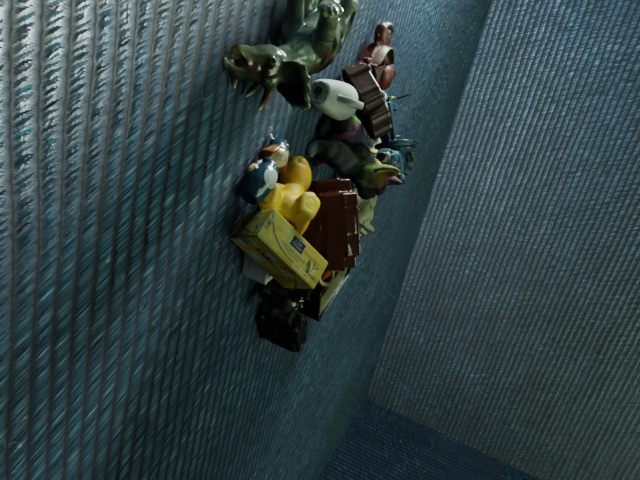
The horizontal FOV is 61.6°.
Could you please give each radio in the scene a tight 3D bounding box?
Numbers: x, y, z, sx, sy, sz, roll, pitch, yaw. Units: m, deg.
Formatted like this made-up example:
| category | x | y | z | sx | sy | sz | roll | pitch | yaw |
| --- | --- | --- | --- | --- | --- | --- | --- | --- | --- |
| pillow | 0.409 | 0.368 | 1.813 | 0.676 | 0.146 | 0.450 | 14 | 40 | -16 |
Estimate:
| category | x | y | z | sx | sy | sz | roll | pitch | yaw |
| --- | --- | --- | --- | --- | --- | --- | --- | --- | --- |
| radio | 0.019 | 0.118 | 1.614 | 0.229 | 0.073 | 0.131 | -55 | 158 | -40 |

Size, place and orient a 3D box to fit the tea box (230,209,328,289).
| category | x | y | z | sx | sy | sz | roll | pitch | yaw |
| --- | --- | --- | --- | --- | --- | --- | --- | --- | --- |
| tea box | -0.078 | 0.021 | 1.039 | 0.169 | 0.098 | 0.068 | 46 | 60 | -32 |

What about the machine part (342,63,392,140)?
| category | x | y | z | sx | sy | sz | roll | pitch | yaw |
| --- | --- | --- | --- | --- | --- | --- | --- | --- | --- |
| machine part | 0.111 | -0.323 | 1.251 | 0.056 | 0.179 | 0.179 | -25 | 157 | 1 |

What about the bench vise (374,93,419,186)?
| category | x | y | z | sx | sy | sz | roll | pitch | yaw |
| --- | --- | --- | --- | --- | --- | --- | --- | --- | --- |
| bench vise | 0.187 | -0.262 | 1.416 | 0.223 | 0.129 | 0.240 | -4 | 90 | -53 |

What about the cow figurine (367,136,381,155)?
| category | x | y | z | sx | sy | sz | roll | pitch | yaw |
| --- | --- | --- | --- | --- | --- | --- | --- | --- | --- |
| cow figurine | 0.152 | -0.290 | 1.516 | 0.167 | 0.068 | 0.098 | -2 | 110 | -50 |

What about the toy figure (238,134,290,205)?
| category | x | y | z | sx | sy | sz | roll | pitch | yaw |
| --- | --- | --- | --- | --- | --- | --- | --- | --- | --- |
| toy figure | -0.096 | -0.134 | 1.004 | 0.064 | 0.058 | 0.154 | 93 | 23 | -59 |

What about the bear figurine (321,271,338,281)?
| category | x | y | z | sx | sy | sz | roll | pitch | yaw |
| --- | --- | --- | --- | --- | --- | --- | --- | --- | --- |
| bear figurine | 0.001 | -0.006 | 1.390 | 0.132 | 0.120 | 0.195 | -25 | 119 | -6 |

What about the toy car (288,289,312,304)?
| category | x | y | z | sx | sy | sz | roll | pitch | yaw |
| --- | --- | --- | --- | --- | --- | --- | --- | --- | --- |
| toy car | -0.057 | 0.058 | 1.189 | 0.089 | 0.053 | 0.202 | -61 | -152 | 21 |

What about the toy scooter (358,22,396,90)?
| category | x | y | z | sx | sy | sz | roll | pitch | yaw |
| --- | --- | --- | --- | --- | --- | --- | --- | --- | --- |
| toy scooter | 0.141 | -0.441 | 1.350 | 0.135 | 0.075 | 0.183 | -57 | 156 | -36 |

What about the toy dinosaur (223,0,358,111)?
| category | x | y | z | sx | sy | sz | roll | pitch | yaw |
| --- | --- | --- | --- | --- | --- | --- | --- | --- | --- |
| toy dinosaur | -0.010 | -0.356 | 0.933 | 0.405 | 0.131 | 0.192 | -57 | 172 | -47 |

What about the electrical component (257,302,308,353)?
| category | x | y | z | sx | sy | sz | roll | pitch | yaw |
| --- | --- | --- | --- | --- | --- | --- | --- | --- | --- |
| electrical component | -0.092 | 0.209 | 1.313 | 0.134 | 0.115 | 0.058 | 89 | 23 | -50 |

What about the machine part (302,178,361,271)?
| category | x | y | z | sx | sy | sz | roll | pitch | yaw |
| --- | --- | --- | --- | --- | --- | --- | --- | --- | --- |
| machine part | 0.015 | -0.035 | 1.203 | 0.201 | 0.087 | 0.200 | -168 | -108 | -73 |

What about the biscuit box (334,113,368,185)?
| category | x | y | z | sx | sy | sz | roll | pitch | yaw |
| --- | --- | --- | --- | --- | --- | --- | --- | --- | --- |
| biscuit box | 0.086 | -0.250 | 1.422 | 0.063 | 0.059 | 0.202 | -50 | 155 | -48 |

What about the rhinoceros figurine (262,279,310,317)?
| category | x | y | z | sx | sy | sz | roll | pitch | yaw |
| --- | --- | --- | --- | --- | --- | --- | --- | --- | --- |
| rhinoceros figurine | -0.077 | 0.120 | 1.258 | 0.190 | 0.112 | 0.073 | -86 | -172 | -80 |

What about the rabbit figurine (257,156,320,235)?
| category | x | y | z | sx | sy | sz | roll | pitch | yaw |
| --- | --- | --- | --- | --- | --- | --- | --- | --- | --- |
| rabbit figurine | -0.053 | -0.089 | 1.107 | 0.162 | 0.122 | 0.173 | 87 | 10 | -58 |

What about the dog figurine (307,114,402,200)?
| category | x | y | z | sx | sy | sz | roll | pitch | yaw |
| --- | --- | --- | --- | --- | --- | --- | --- | --- | --- |
| dog figurine | 0.095 | -0.198 | 1.245 | 0.191 | 0.219 | 0.108 | -65 | 166 | -12 |

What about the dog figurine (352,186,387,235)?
| category | x | y | z | sx | sy | sz | roll | pitch | yaw |
| --- | --- | --- | --- | --- | --- | --- | --- | --- | --- |
| dog figurine | 0.122 | -0.126 | 1.447 | 0.190 | 0.121 | 0.172 | -64 | -174 | -7 |

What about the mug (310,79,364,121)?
| category | x | y | z | sx | sy | sz | roll | pitch | yaw |
| --- | --- | --- | --- | --- | --- | --- | --- | --- | --- |
| mug | 0.032 | -0.297 | 1.140 | 0.107 | 0.110 | 0.080 | -3 | 118 | -57 |
